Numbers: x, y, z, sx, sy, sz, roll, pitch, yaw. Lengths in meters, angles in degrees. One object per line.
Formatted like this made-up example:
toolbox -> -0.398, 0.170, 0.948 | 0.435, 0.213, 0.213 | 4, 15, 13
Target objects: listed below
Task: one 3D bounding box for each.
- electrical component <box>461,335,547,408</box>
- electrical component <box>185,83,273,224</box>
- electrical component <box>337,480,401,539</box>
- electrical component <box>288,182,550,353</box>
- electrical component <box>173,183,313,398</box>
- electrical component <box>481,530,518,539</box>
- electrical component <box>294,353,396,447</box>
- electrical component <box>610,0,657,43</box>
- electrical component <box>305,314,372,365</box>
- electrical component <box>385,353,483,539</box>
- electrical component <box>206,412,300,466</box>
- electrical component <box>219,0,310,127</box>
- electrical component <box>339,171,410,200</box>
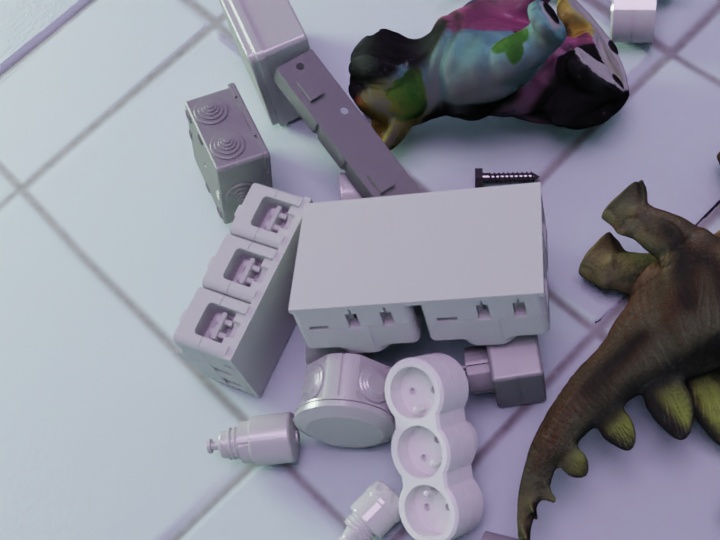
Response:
electrical component -> 0.103, 0.076, 0.837 | 0.077, 0.065, 0.047 | -9, 63, 8
electrical component -> -0.116, -0.100, 0.949 | 0.048, 0.099, 0.099 | -20, 61, -13
electrical component -> 0.005, 0.191, 0.817 | 0.061, 0.035, 0.035 | -44, 64, -8
electrical component -> 0.048, 0.000, 0.824 | 0.186, 0.060, 0.105 | -4, 51, 13
electrical component -> -0.089, 0.015, 0.891 | 0.062, 0.089, 0.150 | 18, 69, 19
electrical component -> 0.118, 0.234, 0.768 | 0.077, 0.043, 0.079 | 11, 67, 16
electrical component -> -0.009, 0.103, 0.838 | 0.080, 0.080, 0.051 | 0, 59, 11
electrical component -> 0.269, -0.268, 0.978 | 0.074, 0.052, 0.138 | 4, 66, 13
electrical component -> -0.015, 0.057, 0.877 | 0.047, 0.055, 0.055 | 5, 65, 10
electrical component -> 0.065, 0.132, 0.815 | 0.052, 0.074, 0.138 | -9, 87, 35
electrical component -> -0.083, 0.136, 0.858 | 0.078, 0.040, 0.040 | -8, 63, 8
electrical component -> -0.082, -0.207, 0.988 | 0.056, 0.108, 0.108 | -23, 62, -3
electrical component -> 0.016, -0.066, 0.938 | 0.065, 0.044, 0.044 | -6, 63, 3
